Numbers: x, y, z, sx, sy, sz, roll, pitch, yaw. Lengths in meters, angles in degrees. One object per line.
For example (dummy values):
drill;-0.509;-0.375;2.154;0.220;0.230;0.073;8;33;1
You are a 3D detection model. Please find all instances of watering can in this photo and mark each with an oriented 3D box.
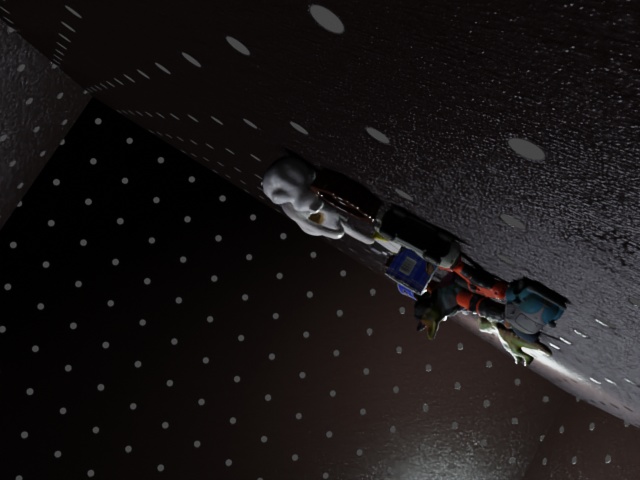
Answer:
watering can;0.005;-0.076;1.509;0.346;0.103;0.228;15;29;-47

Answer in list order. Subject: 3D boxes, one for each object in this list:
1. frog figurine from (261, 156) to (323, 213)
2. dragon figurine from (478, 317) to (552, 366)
frog figurine;-0.065;-0.132;1.319;0.139;0.161;0.120;-30;-23;-26
dragon figurine;0.661;0.320;1.840;0.244;0.123;0.406;39;-8;9
